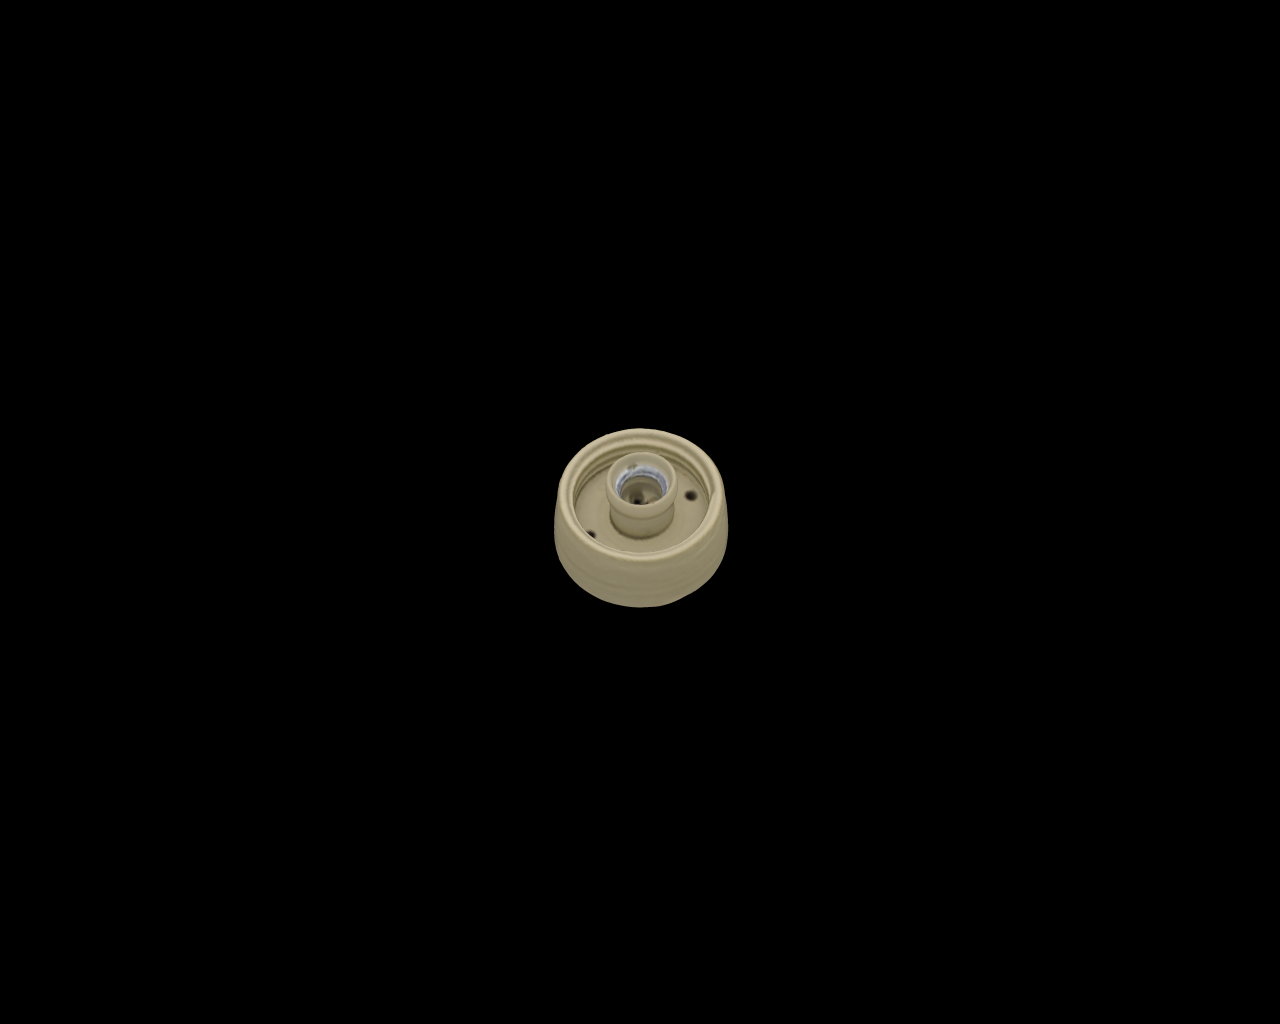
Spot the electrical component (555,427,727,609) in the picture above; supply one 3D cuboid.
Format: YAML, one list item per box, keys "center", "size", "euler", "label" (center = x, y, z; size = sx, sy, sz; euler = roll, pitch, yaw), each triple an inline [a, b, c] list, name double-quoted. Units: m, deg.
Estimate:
- center: [0.001, -0.003, 0.650]
  size: [0.108, 0.108, 0.060]
  euler: [0, -36, 0]
  label: "electrical component"
